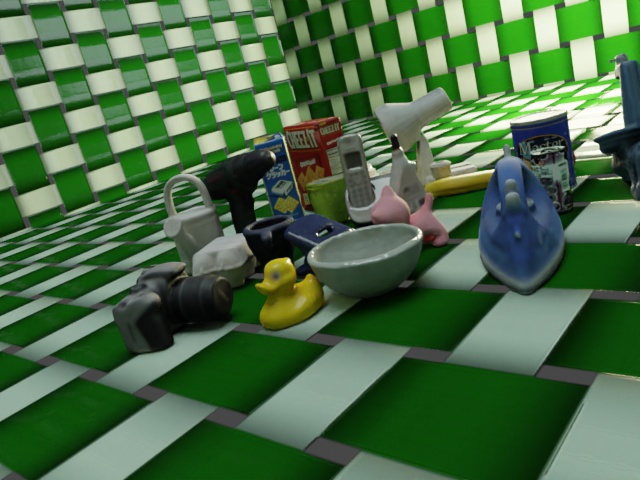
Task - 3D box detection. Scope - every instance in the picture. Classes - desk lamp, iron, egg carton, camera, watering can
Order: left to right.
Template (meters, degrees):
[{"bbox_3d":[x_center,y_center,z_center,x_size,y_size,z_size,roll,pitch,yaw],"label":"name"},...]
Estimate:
[{"bbox_3d":[-0.210,0.088,0.847,0.136,0.101,0.143,-8,17,23],"label":"camera"},{"bbox_3d":[-0.251,-0.035,1.138,0.101,0.194,0.172,-17,16,-6],"label":"watering can"},{"bbox_3d":[-0.164,0.036,1.044,0.107,0.069,0.150,-10,16,18],"label":"egg carton"},{"bbox_3d":[0.245,-0.239,1.354,0.203,0.214,0.118,-14,16,4],"label":"desk lamp"},{"bbox_3d":[0.267,-0.042,0.782,0.118,0.141,0.259,-9,16,19],"label":"iron"}]

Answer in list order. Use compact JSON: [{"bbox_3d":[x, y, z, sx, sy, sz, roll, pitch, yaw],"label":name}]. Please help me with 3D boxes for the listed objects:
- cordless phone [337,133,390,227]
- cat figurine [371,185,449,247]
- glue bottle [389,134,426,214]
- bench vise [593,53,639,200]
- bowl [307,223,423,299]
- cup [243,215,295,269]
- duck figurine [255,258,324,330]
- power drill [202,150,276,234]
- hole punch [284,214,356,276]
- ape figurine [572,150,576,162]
[{"bbox_3d":[0.113,-0.129,1.146,0.147,0.185,0.094,-14,16,4],"label":"cordless phone"},{"bbox_3d":[0.136,-0.035,0.925,0.128,0.118,0.067,-20,17,-19],"label":"cat figurine"},{"bbox_3d":[0.157,-0.114,1.075,0.078,0.173,0.037,-22,17,-25],"label":"glue bottle"},{"bbox_3d":[0.517,-0.186,0.907,0.121,0.220,0.207,-16,16,-2],"label":"bench vise"},{"bbox_3d":[0.069,0.037,0.815,0.167,0.075,0.167,-14,16,4],"label":"bowl"},{"bbox_3d":[-0.078,0.017,0.984,0.091,0.095,0.117,-14,16,1],"label":"cup"},{"bbox_3d":[-0.046,0.066,0.800,0.105,0.086,0.077,-26,19,-35],"label":"duck figurine"},{"bbox_3d":[-0.141,-0.068,1.124,0.228,0.208,0.076,2,23,46],"label":"power drill"},{"bbox_3d":[0.009,0.003,0.957,0.100,0.091,0.109,-4,19,34],"label":"hole punch"},{"bbox_3d":[0.481,-0.186,1.179,0.075,0.092,0.078,-1,21,40],"label":"ape figurine"}]
